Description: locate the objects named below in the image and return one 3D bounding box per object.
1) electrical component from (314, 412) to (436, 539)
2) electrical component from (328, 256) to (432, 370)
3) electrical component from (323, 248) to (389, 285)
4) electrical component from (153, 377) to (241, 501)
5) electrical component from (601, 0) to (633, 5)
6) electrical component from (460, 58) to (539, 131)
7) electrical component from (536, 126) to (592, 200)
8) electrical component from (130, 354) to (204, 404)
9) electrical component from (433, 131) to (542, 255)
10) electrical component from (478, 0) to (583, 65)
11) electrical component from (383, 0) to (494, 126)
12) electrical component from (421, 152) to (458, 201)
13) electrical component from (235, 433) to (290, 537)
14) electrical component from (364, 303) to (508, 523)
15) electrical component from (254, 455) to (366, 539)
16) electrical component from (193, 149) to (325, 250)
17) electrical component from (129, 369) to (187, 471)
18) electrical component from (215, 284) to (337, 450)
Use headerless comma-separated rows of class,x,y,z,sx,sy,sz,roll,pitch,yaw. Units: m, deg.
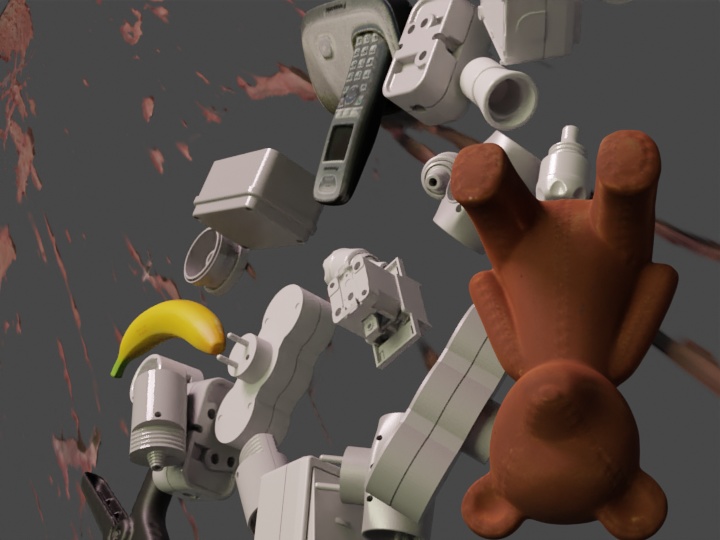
electrical component,0.011,0.134,0.693,0.079,0.043,0.077,4,61,12
electrical component,0.013,0.025,0.779,0.042,0.064,0.081,-42,36,25
electrical component,0.000,0.000,0.844,0.061,0.035,0.035,-1,64,51
electrical component,-0.132,0.142,0.896,0.059,0.054,0.095,-16,52,48
electrical component,0.177,-0.218,0.761,0.045,0.045,0.055,-45,35,22
electrical component,0.101,-0.135,0.805,0.044,0.044,0.065,-53,28,12
electrical component,0.136,-0.067,0.708,0.035,0.035,0.061,-20,48,46
electrical component,-0.180,0.109,0.995,0.055,0.047,0.055,-34,40,35
electrical component,0.094,-0.048,0.735,0.077,0.044,0.079,-55,23,9
electrical component,0.124,-0.203,0.794,0.061,0.061,0.096,-8,41,-3
electrical component,0.067,-0.166,0.859,0.054,0.059,0.095,-2,64,54
electrical component,0.061,-0.067,0.789,0.035,0.035,0.061,-47,-6,20
electrical component,-0.071,0.159,0.808,0.043,0.043,0.081,-50,33,16
electrical component,0.069,0.093,0.650,0.138,0.074,0.052,-56,-13,-20
electrical component,-0.029,0.169,0.723,0.061,0.062,0.096,-31,43,39
electrical component,-0.091,-0.061,0.980,0.113,0.078,0.057,-4,59,53
electrical component,-0.160,0.124,0.855,0.043,0.043,0.081,-40,37,29
electrical component,-0.080,0.074,0.859,0.052,0.074,0.138,15,77,57
